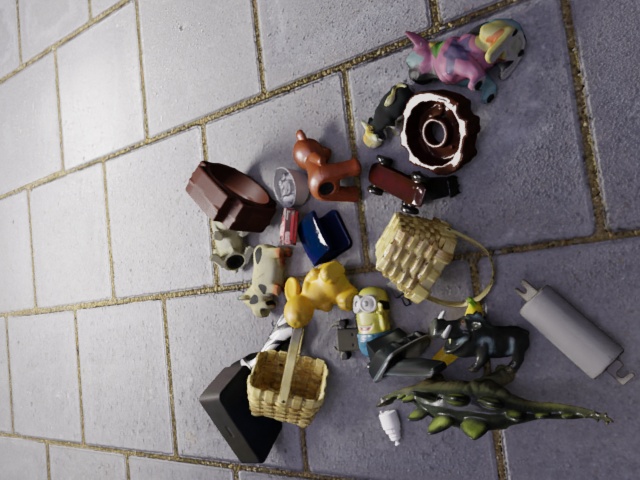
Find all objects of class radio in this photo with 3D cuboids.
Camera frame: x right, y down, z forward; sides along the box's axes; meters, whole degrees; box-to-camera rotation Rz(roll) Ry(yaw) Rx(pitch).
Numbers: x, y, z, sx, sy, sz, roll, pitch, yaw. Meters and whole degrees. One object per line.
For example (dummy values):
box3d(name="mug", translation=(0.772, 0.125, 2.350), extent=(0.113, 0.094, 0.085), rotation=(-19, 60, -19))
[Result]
box3d(name="radio", translation=(-0.192, 0.432, 1.345), extent=(0.073, 0.131, 0.229), rotation=(-12, 114, 32))

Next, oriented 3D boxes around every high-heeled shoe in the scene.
box3d(name="high-heeled shoe", translation=(-0.147, 0.262, 1.389), extent=(0.249, 0.086, 0.145), rotation=(-15, 87, 24))

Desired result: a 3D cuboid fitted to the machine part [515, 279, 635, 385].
box3d(name="machine part", translation=(0.455, 0.165, 0.979), extent=(0.243, 0.079, 0.079), rotation=(46, 114, 25))

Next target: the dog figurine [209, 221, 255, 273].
box3d(name="dog figurine", translation=(-0.261, -0.021, 1.484), extent=(0.191, 0.121, 0.172), rotation=(-124, 40, -50))

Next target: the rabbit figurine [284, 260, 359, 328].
box3d(name="rabbit figurine", translation=(-0.021, 0.129, 1.247), extent=(0.163, 0.173, 0.121), rotation=(15, 143, 55))

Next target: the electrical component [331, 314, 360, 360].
box3d(name="electrical component", translation=(0.066, 0.230, 1.271), extent=(0.078, 0.045, 0.102), rotation=(-11, 85, 5))

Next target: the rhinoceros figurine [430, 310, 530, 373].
box3d(name="rhinoceros figurine", translation=(0.306, 0.191, 1.033), extent=(0.190, 0.073, 0.112), rotation=(8, 117, 1))

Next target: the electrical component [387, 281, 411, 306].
box3d(name="electrical component", translation=(0.186, 0.097, 1.199), extent=(0.063, 0.021, 0.094), rotation=(-41, 67, 28))

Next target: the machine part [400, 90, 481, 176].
box3d(name="machine part", translation=(0.246, -0.223, 1.108), extent=(0.180, 0.056, 0.179), rotation=(26, 127, 40))

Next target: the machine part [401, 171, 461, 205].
box3d(name="machine part", translation=(0.233, -0.111, 1.155), extent=(0.139, 0.039, 0.084), rotation=(2, 86, 44))

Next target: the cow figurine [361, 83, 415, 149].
box3d(name="cow figurine", translation=(0.148, -0.270, 1.185), extent=(0.068, 0.098, 0.167), rotation=(49, 115, 18))

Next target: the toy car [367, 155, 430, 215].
box3d(name="toy car", translation=(0.170, -0.120, 1.161), extent=(0.202, 0.053, 0.089), rotation=(37, 115, 54))

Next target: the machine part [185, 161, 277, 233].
box3d(name="machine part", translation=(-0.223, -0.112, 1.377), extent=(0.202, 0.201, 0.087), rotation=(43, 110, 28))

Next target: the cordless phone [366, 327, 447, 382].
box3d(name="cordless phone", translation=(0.198, 0.236, 1.092), extent=(0.184, 0.146, 0.088), rotation=(-11, 93, 52))

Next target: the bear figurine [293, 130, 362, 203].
box3d(name="bear figurine", translation=(0.010, -0.179, 1.286), extent=(0.196, 0.132, 0.120), rotation=(-109, 15, -47))

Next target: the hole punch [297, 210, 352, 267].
box3d(name="hole punch", translation=(-0.003, -0.004, 1.294), extent=(0.116, 0.092, 0.142), rotation=(-37, 73, 33))

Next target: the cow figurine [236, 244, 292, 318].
box3d(name="cow figurine", translation=(-0.145, 0.106, 1.393), extent=(0.127, 0.085, 0.194), rotation=(9, 97, 29))

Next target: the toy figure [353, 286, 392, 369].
box3d(name="toy figure", translation=(0.122, 0.195, 1.209), extent=(0.082, 0.089, 0.180), rotation=(-10, 93, 20))

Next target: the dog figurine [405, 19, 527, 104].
box3d(name="dog figurine", translation=(0.278, -0.386, 1.091), extent=(0.219, 0.108, 0.191), rotation=(44, 112, 31))

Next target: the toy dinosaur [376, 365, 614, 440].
box3d(name="toy dinosaur", translation=(0.300, 0.311, 1.013), extent=(0.472, 0.198, 0.105), rotation=(-14, 85, 36))
